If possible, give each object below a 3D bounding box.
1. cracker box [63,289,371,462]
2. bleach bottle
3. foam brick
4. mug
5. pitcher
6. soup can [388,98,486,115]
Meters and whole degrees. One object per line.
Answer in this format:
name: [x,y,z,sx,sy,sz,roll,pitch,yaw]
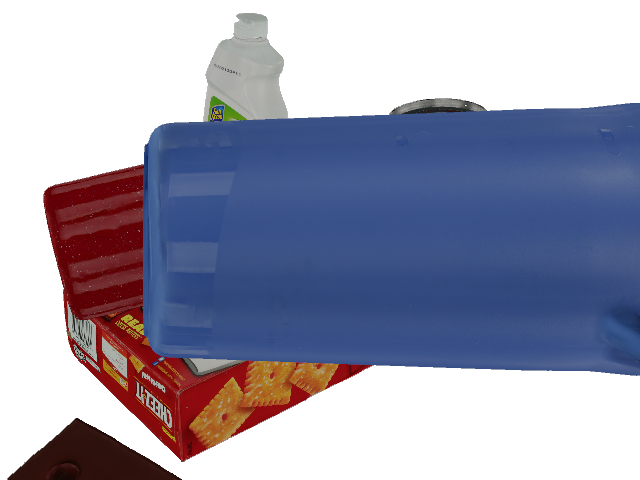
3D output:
cracker box: [-0.066,0.066,0.836,0.213,0.072,0.164,-21,37,-35]
bleach bottle: [-0.067,-0.087,1.016,0.103,0.251,0.067,21,29,29]
foam brick: [-0.088,0.123,0.446,0.078,0.051,0.052,22,45,28]
mug: [-0.117,0.000,0.644,0.081,0.093,0.117,-14,1,-10]
pitcher: [0.038,-0.006,0.515,0.242,0.145,0.149,0,-7,-8]
soup can: [0.082,-0.039,0.742,0.068,0.102,0.068,-3,27,1]
